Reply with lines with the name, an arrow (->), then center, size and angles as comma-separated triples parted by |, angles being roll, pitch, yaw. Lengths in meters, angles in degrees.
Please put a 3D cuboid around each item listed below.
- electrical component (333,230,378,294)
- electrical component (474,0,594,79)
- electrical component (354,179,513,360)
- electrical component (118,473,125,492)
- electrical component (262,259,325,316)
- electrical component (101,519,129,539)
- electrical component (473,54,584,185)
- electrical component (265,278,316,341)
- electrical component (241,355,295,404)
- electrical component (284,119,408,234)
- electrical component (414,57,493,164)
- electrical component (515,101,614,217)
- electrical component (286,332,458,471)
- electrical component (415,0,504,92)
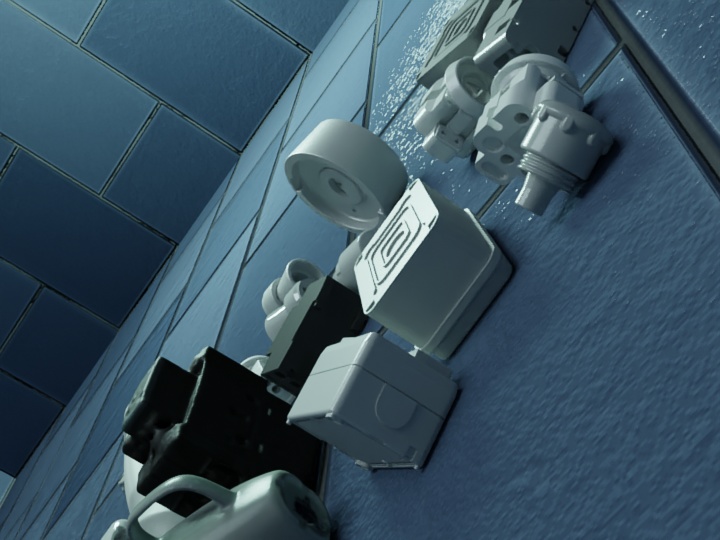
electrical component -> 0.000, 0.000, 0.870 | 0.078, 0.040, 0.040 | -44, 18, 44
electrical component -> 0.130, -0.182, 0.807 | 0.089, 0.050, 0.056 | -62, 14, -22
electrical component -> 0.044, -0.002, 0.676 | 0.078, 0.057, 0.113 | -54, 13, 12
electrical component -> -0.184, 0.179, 1.084 | 0.109, 0.056, 0.108 | -34, 26, 60
electrical component -> -0.065, 0.022, 1.045 | 0.055, 0.045, 0.045 | -47, 16, 39
electrical component -> -0.218, 0.276, 0.981 | 0.059, 0.054, 0.095 | -53, 13, 17
electrical component -> 0.107, -0.097, 0.672 | 0.078, 0.058, 0.057 | -43, 22, 48
electrical component -> -0.052, 0.040, 0.956 | 0.055, 0.045, 0.045 | -48, 16, 33
electrical component -> -0.084, 0.103, 0.924 | 0.066, 0.048, 0.055 | -55, 20, 8
electrical component -> -0.007, -0.089, 0.974 | 0.060, 0.108, 0.108 | -56, 11, -23
electrical component -> 0.082, -0.129, 0.841 | 0.057, 0.058, 0.078 | -47, 16, 48
electrical component -> 0.110, -0.061, 0.608 | 0.062, 0.048, 0.048 | -62, 12, 7
electrical component -> 0.005, 0.075, 0.623 | 0.061, 0.062, 0.096 | -62, 14, -20
electrical component -> 0.105, -0.186, 0.894 | 0.078, 0.057, 0.113 | -62, 14, -21
